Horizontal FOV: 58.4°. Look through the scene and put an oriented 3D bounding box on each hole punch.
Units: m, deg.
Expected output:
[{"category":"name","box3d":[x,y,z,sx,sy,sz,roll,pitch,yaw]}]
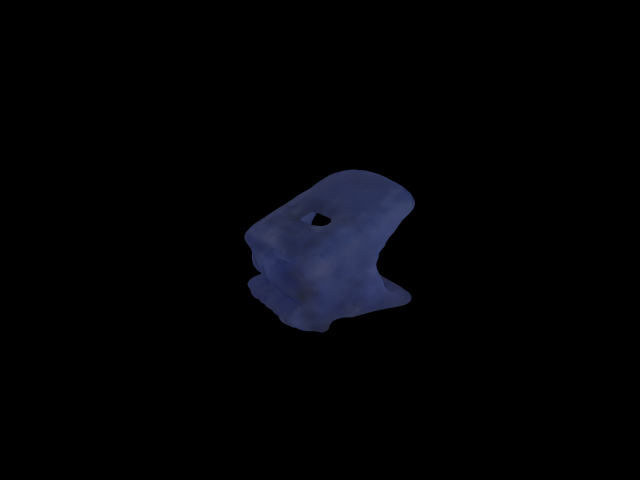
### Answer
[{"category":"hole punch","box3d":[0.004,0.001,0.400,0.101,0.091,0.108,-9,19,-28]}]
